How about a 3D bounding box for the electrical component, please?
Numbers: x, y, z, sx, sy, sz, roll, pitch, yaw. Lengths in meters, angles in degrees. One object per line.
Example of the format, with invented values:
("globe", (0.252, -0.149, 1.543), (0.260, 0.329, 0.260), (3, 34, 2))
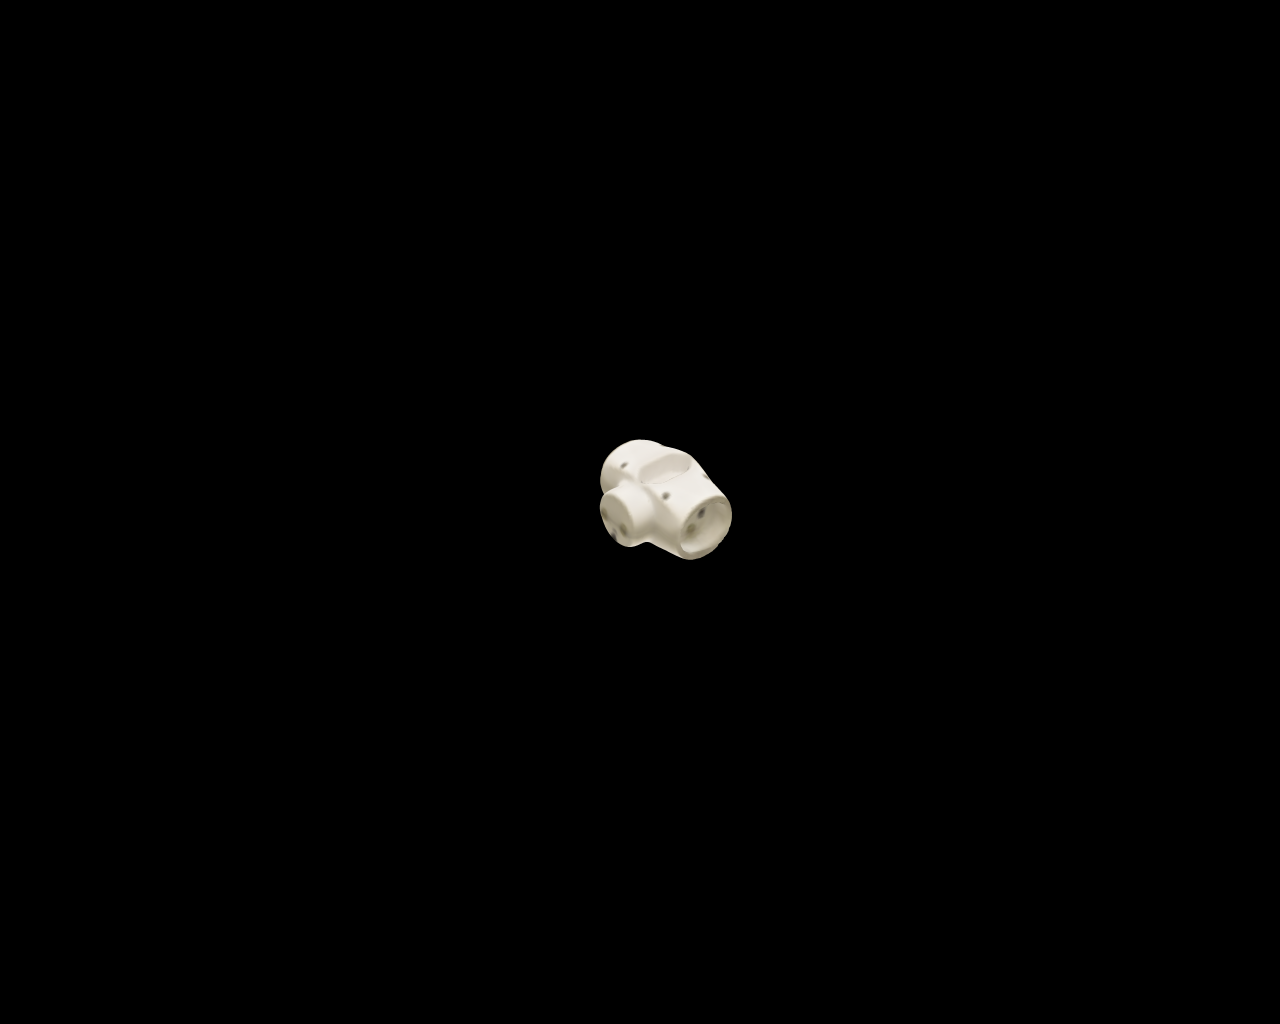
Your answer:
("electrical component", (0.001, -0.003, 0.650), (0.079, 0.043, 0.077), (-25, 45, -28))
